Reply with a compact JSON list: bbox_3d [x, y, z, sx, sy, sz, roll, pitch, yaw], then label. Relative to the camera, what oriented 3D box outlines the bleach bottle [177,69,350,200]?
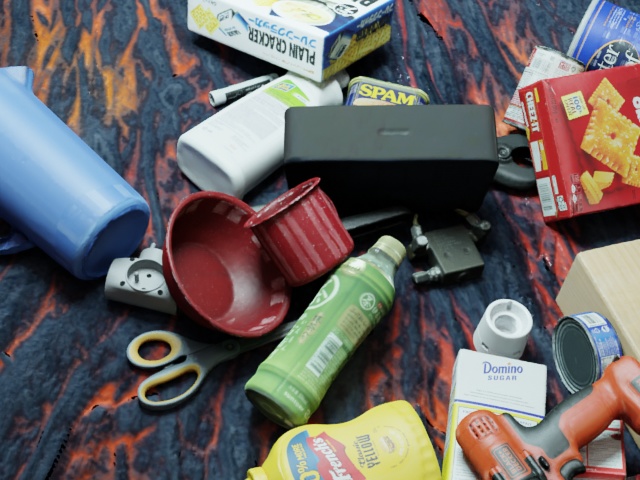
[{"bbox_3d":[-0.049,-0.139,1.273,0.103,0.068,0.250,38,54,20],"label":"bleach bottle"}]

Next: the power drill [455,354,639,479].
[{"bbox_3d":[0.241,0.198,0.958,0.187,0.057,0.185,-25,52,-13],"label":"power drill"}]

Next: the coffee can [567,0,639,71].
[{"bbox_3d":[0.403,-0.243,1.392,0.140,0.103,0.102,26,52,12],"label":"coffee can"}]

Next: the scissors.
[{"bbox_3d":[-0.111,0.103,1.097,0.201,0.016,0.096,-32,62,-29],"label":"scissors"}]

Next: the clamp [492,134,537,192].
[{"bbox_3d":[0.210,-0.088,1.283,0.171,0.039,0.120,12,64,4],"label":"clamp"}]

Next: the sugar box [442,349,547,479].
[{"bbox_3d":[0.170,0.196,1.042,0.093,0.048,0.176,11,47,3],"label":"sugar box"}]

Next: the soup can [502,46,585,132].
[{"bbox_3d":[0.275,-0.180,1.312,0.068,0.102,0.068,22,8,-4],"label":"soup can"}]

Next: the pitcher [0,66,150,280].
[{"bbox_3d":[-0.307,-0.059,1.142,0.243,0.149,0.144,39,41,18],"label":"pitcher"}]

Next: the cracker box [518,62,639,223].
[{"bbox_3d":[0.355,-0.120,1.256,0.213,0.072,0.164,-11,90,-16],"label":"cracker box"}]

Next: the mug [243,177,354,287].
[{"bbox_3d":[-0.014,-0.011,1.105,0.081,0.093,0.117,57,33,-10],"label":"mug"}]

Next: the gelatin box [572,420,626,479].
[{"bbox_3d":[0.255,0.207,1.028,0.073,0.030,0.089,2,27,13],"label":"gelatin box"}]

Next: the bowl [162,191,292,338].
[{"bbox_3d":[-0.106,0.033,1.093,0.161,0.055,0.162,26,49,-35],"label":"bowl"}]

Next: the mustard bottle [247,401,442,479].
[{"bbox_3d":[0.009,0.216,0.995,0.191,0.058,0.096,-12,56,-16],"label":"mustard bottle"}]

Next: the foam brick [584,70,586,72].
[{"bbox_3d":[0.339,-0.171,1.358,0.078,0.051,0.052,39,56,22],"label":"foam brick"}]

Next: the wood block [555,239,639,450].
[{"bbox_3d":[0.339,0.110,1.105,0.090,0.091,0.206,-11,53,-17],"label":"wood block"}]

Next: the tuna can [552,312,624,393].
[{"bbox_3d":[0.274,0.117,1.093,0.033,0.086,0.086,-9,53,-17],"label":"tuna can"}]

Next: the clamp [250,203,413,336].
[{"bbox_3d":[-0.008,0.001,1.175,0.210,0.036,0.164,22,61,12],"label":"clamp"}]

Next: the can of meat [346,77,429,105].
[{"bbox_3d":[0.075,-0.143,1.297,0.102,0.057,0.084,14,53,4],"label":"can of meat"}]

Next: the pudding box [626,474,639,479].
[{"bbox_3d":[0.332,0.273,1.005,0.090,0.039,0.113,-10,53,-15],"label":"pudding box"}]

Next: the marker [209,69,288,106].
[{"bbox_3d":[-0.082,-0.194,1.339,0.121,0.020,0.020,-21,57,-23],"label":"marker"}]
